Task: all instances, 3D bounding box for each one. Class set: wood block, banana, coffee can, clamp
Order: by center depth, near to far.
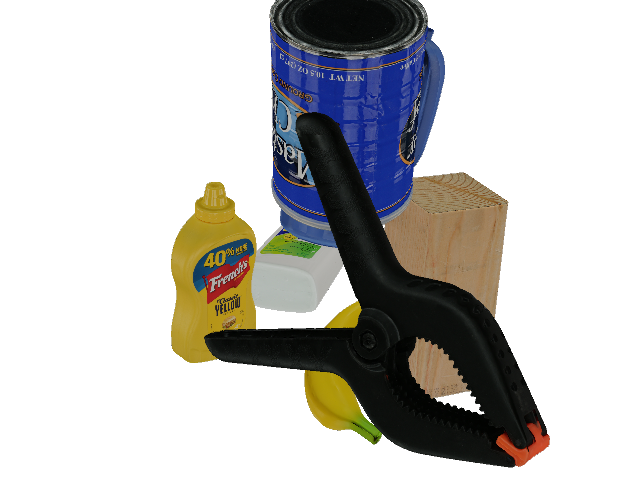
[{"bbox_3d":[0.034,0.039,0.567,0.210,0.165,0.036,31,26,28],"label":"clamp"},{"bbox_3d":[0.017,-0.091,0.729,0.103,0.140,0.103,1,40,-1],"label":"coffee can"},{"bbox_3d":[0.026,0.095,0.865,0.069,0.037,0.197,19,33,0],"label":"banana"},{"bbox_3d":[0.119,0.046,1.077,0.090,0.206,0.091,-8,26,-21],"label":"wood block"}]

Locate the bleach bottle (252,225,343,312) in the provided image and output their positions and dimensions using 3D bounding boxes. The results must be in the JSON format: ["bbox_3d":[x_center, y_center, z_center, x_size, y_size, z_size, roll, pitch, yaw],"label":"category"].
[{"bbox_3d":[-0.006,-0.007,1.331,0.103,0.068,0.250,7,33,19],"label":"bleach bottle"}]

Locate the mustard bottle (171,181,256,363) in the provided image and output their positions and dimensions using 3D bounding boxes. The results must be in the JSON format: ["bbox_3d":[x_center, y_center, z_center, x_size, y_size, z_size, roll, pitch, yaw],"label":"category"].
[{"bbox_3d":[-0.110,0.029,1.112,0.096,0.192,0.058,-19,35,-36],"label":"mustard bottle"}]

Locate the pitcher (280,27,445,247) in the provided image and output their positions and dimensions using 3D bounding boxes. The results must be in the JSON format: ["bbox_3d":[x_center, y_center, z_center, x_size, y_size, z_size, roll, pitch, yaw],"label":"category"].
[{"bbox_3d":[0.037,-0.116,1.110,0.145,0.243,0.149,10,16,-2],"label":"pitcher"}]
